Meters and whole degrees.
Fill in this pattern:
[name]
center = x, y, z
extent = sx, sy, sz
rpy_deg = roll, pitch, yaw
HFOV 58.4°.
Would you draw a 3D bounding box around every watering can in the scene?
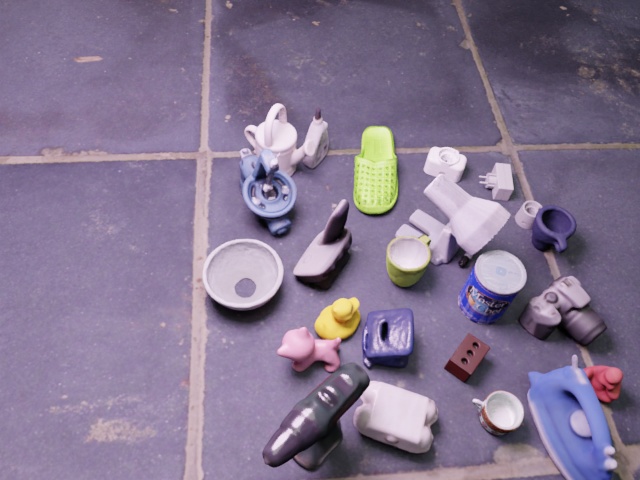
[watering can]
center = -0.096, -0.237, 1.355
extent = 0.173, 0.194, 0.101
rpy_deg = 4, 56, -1

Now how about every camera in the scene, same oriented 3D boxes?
[camera]
center = 0.518, 0.156, 1.194
extent = 0.143, 0.101, 0.136
rpy_deg = -29, 63, -22

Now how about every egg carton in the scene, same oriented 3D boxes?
[egg carton]
center = 0.141, 0.330, 1.067
extent = 0.150, 0.069, 0.107
rpy_deg = 16, 56, 7

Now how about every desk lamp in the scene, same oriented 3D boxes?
[desk lamp]
center = 0.283, -0.036, 1.237
extent = 0.203, 0.213, 0.118
rpy_deg = 35, 60, 18

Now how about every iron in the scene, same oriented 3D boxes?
[iron]
center = 0.482, 0.342, 1.041
extent = 0.119, 0.141, 0.258
rpy_deg = -7, 57, -9

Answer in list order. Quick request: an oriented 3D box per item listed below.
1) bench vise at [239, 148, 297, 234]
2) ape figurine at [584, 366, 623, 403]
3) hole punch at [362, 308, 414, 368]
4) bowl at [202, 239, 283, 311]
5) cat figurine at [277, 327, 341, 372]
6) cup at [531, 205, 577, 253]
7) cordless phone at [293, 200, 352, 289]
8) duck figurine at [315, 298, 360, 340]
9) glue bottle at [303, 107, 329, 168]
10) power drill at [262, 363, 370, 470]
[bench vise]
center = -0.136, -0.137, 1.269
extent = 0.207, 0.220, 0.122
rpy_deg = 40, 62, 20
[ape figurine]
center = 0.558, 0.276, 1.122
extent = 0.076, 0.092, 0.077
rpy_deg = -20, 60, -16
[hole punch]
center = 0.135, 0.194, 1.145
extent = 0.101, 0.091, 0.108
rpy_deg = 6, 56, 0
[bowl]
center = -0.160, 0.084, 1.205
extent = 0.167, 0.075, 0.167
rpy_deg = 2, 56, -3
[cat figurine]
center = -0.020, 0.206, 1.108
extent = 0.128, 0.118, 0.067
rpy_deg = -2, 56, -5
[cup]
center = 0.528, -0.007, 1.309
extent = 0.091, 0.095, 0.117
rpy_deg = -1, 56, -5
[cordless phone]
center = 0.011, 0.004, 1.206
extent = 0.094, 0.185, 0.148
rpy_deg = 24, 58, 12
[duck figurine]
center = 0.038, 0.154, 1.167
extent = 0.105, 0.086, 0.077
rpy_deg = -28, 62, -21
[glue bottle]
center = -0.007, -0.255, 1.386
extent = 0.037, 0.173, 0.078
rpy_deg = 30, 59, 16
[power drill]
center = -0.008, 0.318, 0.979
extent = 0.075, 0.208, 0.230
rpy_deg = 38, 61, 20
